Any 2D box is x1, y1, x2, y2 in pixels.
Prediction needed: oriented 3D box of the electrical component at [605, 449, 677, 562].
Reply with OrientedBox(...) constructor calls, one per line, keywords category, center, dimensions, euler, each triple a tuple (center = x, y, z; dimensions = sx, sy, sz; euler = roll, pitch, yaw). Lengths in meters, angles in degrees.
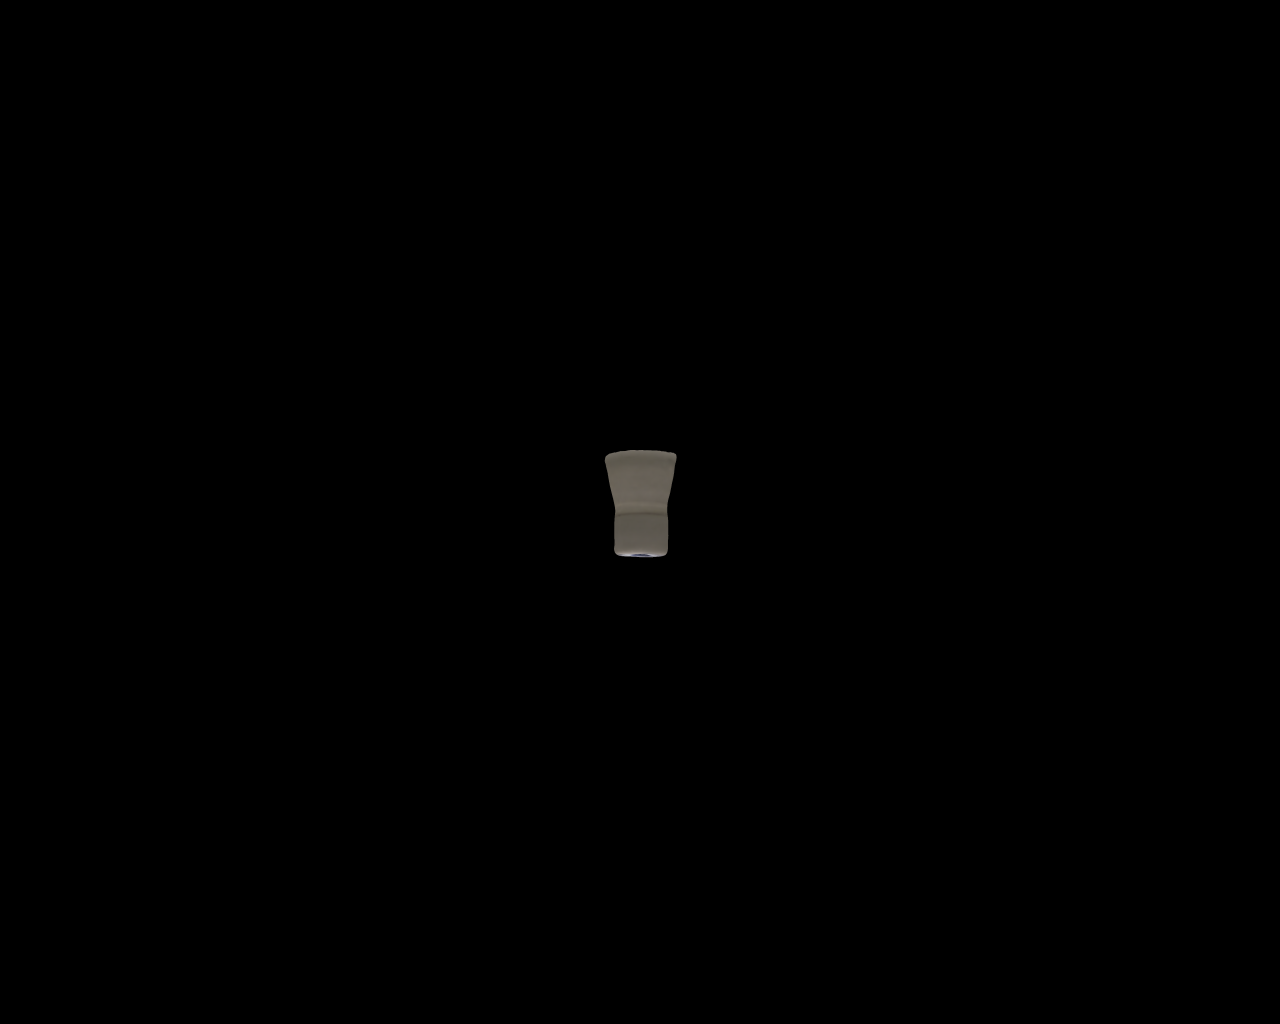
OrientedBox(category="electrical component", center=(0.001, -0.003, 0.650), dimensions=(0.044, 0.065, 0.044), euler=(0, -6, 0))
